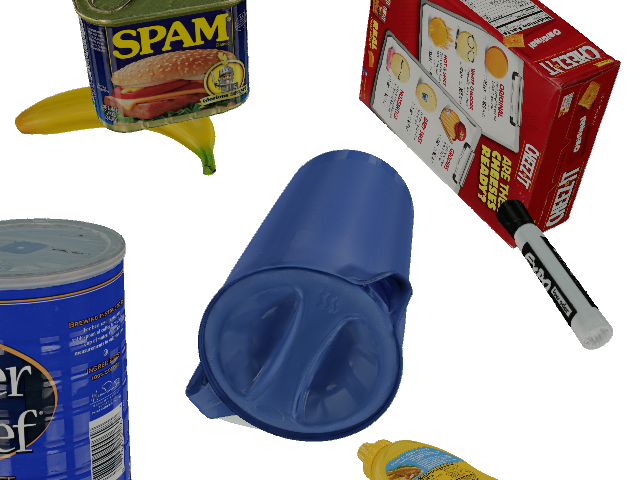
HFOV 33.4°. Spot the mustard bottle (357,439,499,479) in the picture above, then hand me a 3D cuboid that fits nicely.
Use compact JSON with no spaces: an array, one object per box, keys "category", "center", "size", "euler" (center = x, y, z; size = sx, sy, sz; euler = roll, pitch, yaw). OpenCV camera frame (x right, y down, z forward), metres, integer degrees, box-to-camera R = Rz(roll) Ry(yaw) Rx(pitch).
[{"category":"mustard bottle","center":[0.103,0.229,0.976],"size":[0.096,0.058,0.192],"euler":[-15,24,-37]}]

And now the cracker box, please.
[{"category":"cracker box","center":[0.123,-0.126,0.849],"size":[0.072,0.164,0.214],"euler":[-25,54,-25]}]

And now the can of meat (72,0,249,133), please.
[{"category":"can of meat","center":[-0.093,-0.118,0.641],"size":[0.102,0.084,0.057],"euler":[-13,47,-14]}]

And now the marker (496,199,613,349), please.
[{"category":"marker","center":[0.134,0.015,0.626],"size":[0.020,0.020,0.121],"euler":[0,39,-22]}]

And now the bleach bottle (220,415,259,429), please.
[{"category":"bleach bottle","center":[-0.023,0.102,1.078],"size":[0.103,0.068,0.250],"euler":[11,22,14]}]

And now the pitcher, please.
[{"category":"pitcher","center":[-0.004,0.030,0.783],"size":[0.149,0.145,0.242],"euler":[8,27,6]}]

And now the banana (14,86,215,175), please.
[{"category":"banana","center":[-0.169,-0.107,0.926],"size":[0.198,0.037,0.069],"euler":[12,48,19]}]

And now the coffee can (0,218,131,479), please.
[{"category":"coffee can","center":[-0.150,0.069,0.550],"size":[0.103,0.140,0.103],"euler":[1,16,0]}]
